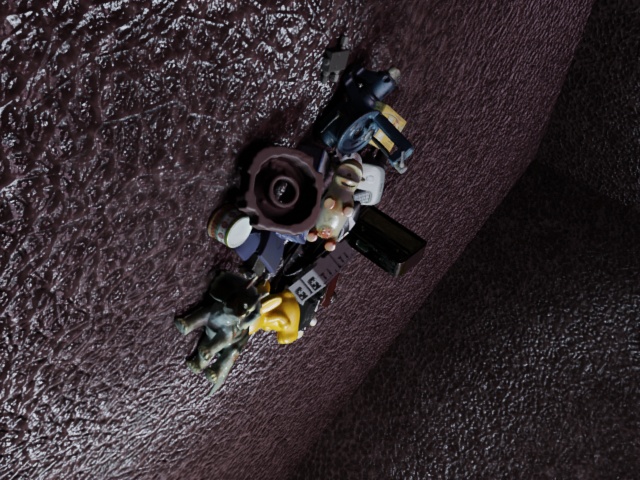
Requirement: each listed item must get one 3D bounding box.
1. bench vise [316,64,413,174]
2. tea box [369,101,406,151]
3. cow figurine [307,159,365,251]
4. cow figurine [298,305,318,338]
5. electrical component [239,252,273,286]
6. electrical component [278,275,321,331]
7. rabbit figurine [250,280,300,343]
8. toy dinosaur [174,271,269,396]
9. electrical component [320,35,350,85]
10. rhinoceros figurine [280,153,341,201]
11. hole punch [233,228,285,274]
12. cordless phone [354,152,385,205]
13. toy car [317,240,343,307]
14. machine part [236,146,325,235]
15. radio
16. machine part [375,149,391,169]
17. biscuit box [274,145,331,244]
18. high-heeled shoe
[{"bbox_3d":[0.117,-0.244,1.125,0.223,0.241,0.128,-39,160,1],"label":"bench vise"},{"bbox_3d":[0.140,-0.281,1.314,0.098,0.068,0.169,-60,158,9],"label":"tea box"},{"bbox_3d":[0.040,-0.089,1.169,0.127,0.085,0.194,-82,-165,-58],"label":"cow figurine"},{"bbox_3d":[-0.052,0.222,1.610,0.167,0.068,0.098,-62,152,6],"label":"cow figurine"},{"bbox_3d":[-0.142,0.065,1.249,0.078,0.045,0.102,-59,157,10],"label":"electrical component"},{"bbox_3d":[-0.070,0.178,1.455,0.058,0.115,0.134,-17,141,-52],"label":"electrical component"},{"bbox_3d":[-0.136,0.190,1.352,0.173,0.122,0.162,-8,128,-37],"label":"rabbit figurine"},{"bbox_3d":[-0.212,0.210,1.221,0.192,0.131,0.404,-37,159,-29],"label":"toy dinosaur"},{"bbox_3d":[0.029,-0.354,1.055,0.063,0.021,0.094,-29,146,-47],"label":"electrical component"},{"bbox_3d":[-0.014,-0.112,1.230,0.190,0.073,0.112,-51,158,-13],"label":"rhinoceros figurine"},{"bbox_3d":[-0.119,0.000,1.159,0.116,0.092,0.142,-54,154,-13],"label":"hole punch"},{"bbox_3d":[0.071,-0.135,1.380,0.184,0.089,0.146,-24,146,-21],"label":"cordless phone"},{"bbox_3d":[0.031,0.095,1.576,0.089,0.053,0.202,31,75,-62],"label":"toy car"},{"bbox_3d":[-0.076,-0.094,1.031,0.179,0.056,0.179,0,90,-31],"label":"machine part"},{"bbox_3d":[0.183,0.001,1.576,0.131,0.230,0.073,-37,148,-31],"label":"radio"},{"bbox_3d":[0.166,-0.233,1.437,0.039,0.084,0.138,19,94,-29],"label":"machine part"},{"bbox_3d":[-0.038,-0.096,1.137,0.059,0.063,0.202,46,59,-68],"label":"biscuit box"},{"bbox_3d":[-0.003,-0.004,1.324,0.248,0.086,0.145,-44,-177,38],"label":"high-heeled shoe"}]
